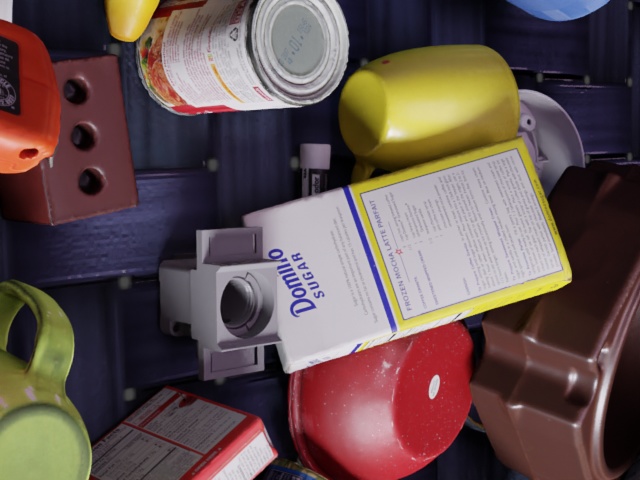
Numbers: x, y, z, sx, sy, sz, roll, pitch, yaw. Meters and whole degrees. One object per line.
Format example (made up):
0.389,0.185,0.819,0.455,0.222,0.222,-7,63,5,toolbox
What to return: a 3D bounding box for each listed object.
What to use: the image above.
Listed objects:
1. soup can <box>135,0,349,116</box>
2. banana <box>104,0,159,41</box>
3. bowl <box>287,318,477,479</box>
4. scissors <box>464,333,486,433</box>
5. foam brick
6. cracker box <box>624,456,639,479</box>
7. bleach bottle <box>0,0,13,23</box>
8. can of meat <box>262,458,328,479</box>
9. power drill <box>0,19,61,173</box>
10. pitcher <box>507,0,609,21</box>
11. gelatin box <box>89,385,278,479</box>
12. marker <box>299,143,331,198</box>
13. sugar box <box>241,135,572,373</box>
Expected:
-0.042,-0.102,0.567,0.068,0.102,0.068,-3,95,-42,soup can
-0.113,-0.204,0.545,0.069,0.037,0.198,-25,108,-8,banana
0.053,0.090,0.682,0.161,0.055,0.162,-12,107,-47,bowl
0.160,0.134,0.822,0.201,0.016,0.096,41,67,-36,scissors
-0.129,-0.051,0.528,0.052,0.051,0.078,-17,104,-40,foam brick
0.269,0.173,0.808,0.072,0.164,0.213,39,56,3,cracker box
-0.248,-0.087,0.396,0.250,0.068,0.102,-1,105,-28,bleach bottle
-0.009,0.194,0.651,0.102,0.058,0.084,47,61,-34,can of meat
-0.197,-0.021,0.392,0.184,0.188,0.057,15,51,-39,power drill
0.103,-0.240,0.680,0.242,0.145,0.149,18,93,-45,pitcher
-0.078,0.117,0.561,0.073,0.089,0.030,-40,120,-32,gelatin box
-0.004,0.001,0.664,0.020,0.020,0.121,-1,94,-42,marker
0.050,0.008,0.628,0.176,0.048,0.093,-16,77,-7,sugar box
